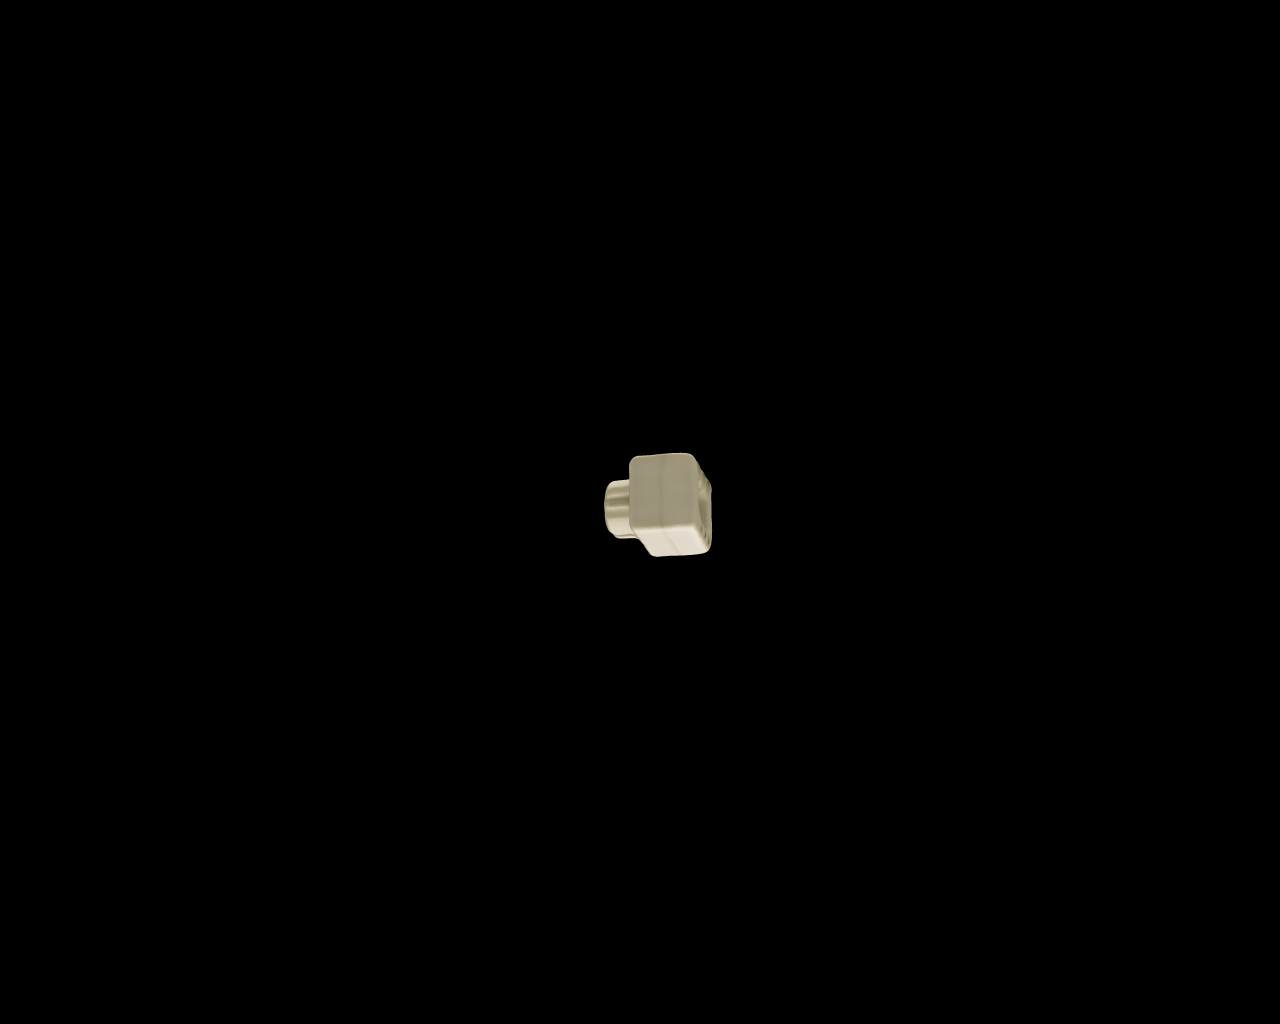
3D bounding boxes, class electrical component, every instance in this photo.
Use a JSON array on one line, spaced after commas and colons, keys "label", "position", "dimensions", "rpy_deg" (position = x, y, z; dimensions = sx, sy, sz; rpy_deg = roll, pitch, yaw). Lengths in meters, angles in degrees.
[{"label": "electrical component", "position": [0.001, -0.003, 0.650], "dimensions": [0.077, 0.047, 0.065], "rpy_deg": [-3, -16, 11]}]
